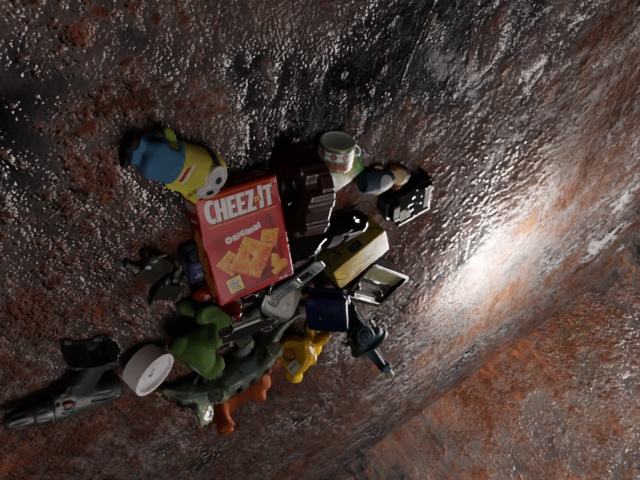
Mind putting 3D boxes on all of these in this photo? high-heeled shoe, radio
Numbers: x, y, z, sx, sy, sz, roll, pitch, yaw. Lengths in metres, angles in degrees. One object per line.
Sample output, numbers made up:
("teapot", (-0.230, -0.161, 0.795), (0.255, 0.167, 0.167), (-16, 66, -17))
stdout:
("high-heeled shoe", (-0.003, -0.004, 1.249), (0.249, 0.086, 0.145), (-24, 171, 1))
("radio", (0.140, 0.111, 1.500), (0.131, 0.073, 0.229), (-49, 145, 14))

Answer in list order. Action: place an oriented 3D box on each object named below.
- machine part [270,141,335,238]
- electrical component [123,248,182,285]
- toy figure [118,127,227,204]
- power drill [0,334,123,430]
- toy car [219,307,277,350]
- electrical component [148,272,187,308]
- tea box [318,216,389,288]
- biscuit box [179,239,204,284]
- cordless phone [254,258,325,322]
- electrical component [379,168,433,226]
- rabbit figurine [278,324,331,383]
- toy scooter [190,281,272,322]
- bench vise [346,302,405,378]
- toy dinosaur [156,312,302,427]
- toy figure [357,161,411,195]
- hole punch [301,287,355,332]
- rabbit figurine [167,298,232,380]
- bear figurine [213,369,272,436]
("machine part", (-0.041, -0.091, 1.000), (0.056, 0.179, 0.179), (-15, 140, -27))
("electrical component", (-0.309, 0.052, 1.013), (0.078, 0.045, 0.102), (-39, 147, -3))
("toy figure", (-0.227, -0.126, 0.854), (0.180, 0.089, 0.082), (17, 144, -41))
("power drill", (-0.500, 0.291, 1.079), (0.232, 0.086, 0.207), (-3, 128, -45))
("toy car", (-0.186, 0.209, 1.313), (0.202, 0.056, 0.073), (-18, 148, -28))
("electrical component", (-0.310, 0.102, 1.093), (0.063, 0.021, 0.094), (12, 121, -51))
("tea box", (0.085, 0.032, 1.348), (0.170, 0.068, 0.098), (-37, 148, -12))
("biscuit box", (-0.181, 0.017, 1.085), (0.203, 0.059, 0.062), (-21, 143, -26))
("cordless phone", (-0.057, 0.106, 1.255), (0.184, 0.089, 0.146), (-33, 148, 11))
("electrical component", (0.211, -0.102, 1.334), (0.134, 0.058, 0.114), (-27, 143, -19))
("rabbit figurine", (-0.047, 0.304, 1.539), (0.162, 0.122, 0.173), (-57, 158, 9))
("toy scooter", (-0.171, 0.107, 1.133), (0.184, 0.135, 0.075), (-19, 140, -30))
("bench vise", (0.133, 0.295, 1.556), (0.129, 0.240, 0.224), (-38, -171, -16))
("toy dinosaur", (-0.209, 0.339, 1.392), (0.405, 0.131, 0.192), (-28, 161, -24))
("toy figure", (0.155, -0.140, 1.232), (0.154, 0.058, 0.064), (-16, 146, -33))
("hole punch", (0.019, 0.176, 1.372), (0.142, 0.092, 0.115), (3, 152, 10))
("rabbit figurine", (-0.258, 0.190, 1.187), (0.170, 0.121, 0.158), (-55, 141, -27))
("bear figurine", (-0.211, 0.446, 1.508), (0.196, 0.132, 0.120), (-17, 157, -23))
